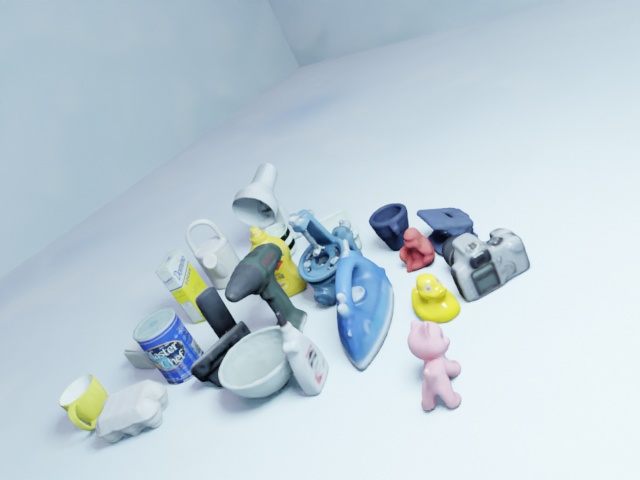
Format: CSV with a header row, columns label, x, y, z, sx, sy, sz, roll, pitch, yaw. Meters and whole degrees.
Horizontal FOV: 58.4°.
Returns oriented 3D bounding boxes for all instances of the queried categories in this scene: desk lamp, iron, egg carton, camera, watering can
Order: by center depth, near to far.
label,x,y,z,sx,sy,sz,roll,pitch,yaw
camera,0.299,0.024,1.093,0.143,0.101,0.136,-29,26,-3
iron,0.065,0.114,1.108,0.118,0.142,0.258,-19,27,18
egg carton,-0.389,0.355,1.191,0.150,0.069,0.107,-23,26,10
watering can,-0.284,0.031,1.535,0.101,0.194,0.172,-37,27,-18
desk lamp,-0.134,-0.093,1.595,0.117,0.214,0.203,-12,30,30

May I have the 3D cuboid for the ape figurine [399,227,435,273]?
label,x,y,z,sx,sy,sz,roll,pitch,yaw
ape figurine,0.203,0.014,1.214,0.076,0.092,0.077,-41,29,-24

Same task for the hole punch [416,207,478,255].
label,x,y,z,sx,sy,sz,roll,pitch,yaw
hole punch,0.274,-0.037,1.239,0.101,0.091,0.108,-29,26,-2

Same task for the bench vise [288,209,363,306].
label,x,y,z,sx,sy,sz,roll,pitch,yaw
bench vise,0.001,0.008,1.273,0.121,0.220,0.207,-19,28,18

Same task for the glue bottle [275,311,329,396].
label,x,y,z,sx,sy,sz,roll,pitch,yaw
glue bottle,-0.039,0.194,1.026,0.037,0.173,0.078,-16,29,23

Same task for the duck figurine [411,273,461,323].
label,x,y,z,sx,sy,sz,roll,pitch,yaw
duck figurine,0.204,0.099,1.066,0.078,0.086,0.104,-38,28,-20

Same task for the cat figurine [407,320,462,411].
label,x,y,z,sx,sy,sz,roll,pitch,yaw
cat figurine,0.174,0.184,0.904,0.067,0.118,0.128,-17,28,20

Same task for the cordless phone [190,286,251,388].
label,x,y,z,sx,sy,sz,roll,pitch,yaw
cordless phone,-0.229,0.198,1.189,0.093,0.185,0.148,7,42,49

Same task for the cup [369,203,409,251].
label,x,y,z,sx,sy,sz,roll,pitch,yaw
cup,0.172,-0.019,1.301,0.091,0.095,0.117,-27,26,3

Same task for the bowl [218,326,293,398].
label,x,y,z,sx,sy,sz,roll,pitch,yaw
bowl,-0.107,0.248,1.108,0.167,0.075,0.167,-22,27,12

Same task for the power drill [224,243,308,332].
label,x,y,z,sx,sy,sz,roll,pitch,yaw
power drill,-0.108,0.116,1.195,0.075,0.209,0.229,-18,28,20
